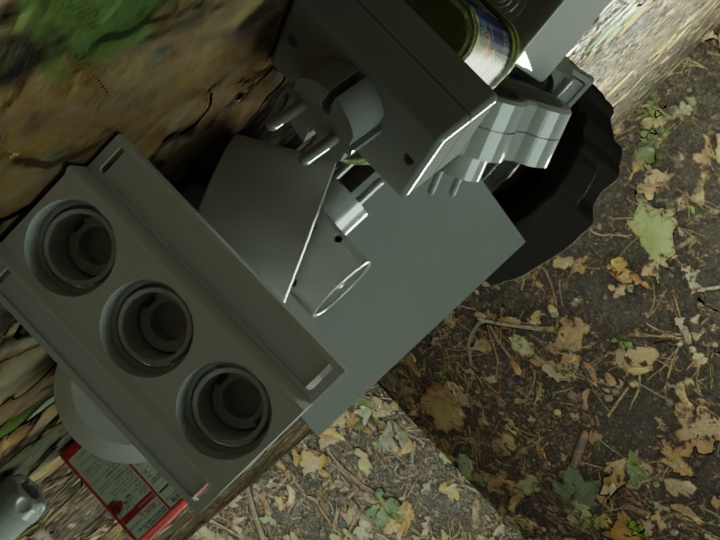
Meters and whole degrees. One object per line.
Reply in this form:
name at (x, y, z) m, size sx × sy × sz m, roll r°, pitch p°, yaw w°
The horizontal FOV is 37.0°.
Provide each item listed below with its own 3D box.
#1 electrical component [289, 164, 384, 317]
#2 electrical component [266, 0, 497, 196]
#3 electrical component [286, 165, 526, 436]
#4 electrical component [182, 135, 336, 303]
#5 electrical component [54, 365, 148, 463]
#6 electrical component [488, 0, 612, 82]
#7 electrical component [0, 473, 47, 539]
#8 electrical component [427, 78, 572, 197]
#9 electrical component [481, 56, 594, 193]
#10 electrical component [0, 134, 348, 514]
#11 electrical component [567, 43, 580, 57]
electrical component at (-0.023, -0.029, 0.583) m, size 0.079 × 0.077 × 0.043 m, roll -43°, pitch 172°, yaw -3°
electrical component at (-0.004, -0.068, 0.432) m, size 0.076 × 0.083 × 0.047 m, roll -39°, pitch 172°, yaw -30°
electrical component at (0.000, 0.000, 0.700) m, size 0.186 × 0.105 × 0.060 m, roll -42°, pitch -159°, yaw -10°
electrical component at (-0.058, -0.011, 0.499) m, size 0.108 × 0.060 × 0.108 m, roll -159°, pitch -90°, yaw -86°
electrical component at (-0.119, 0.061, 0.577) m, size 0.080 × 0.080 × 0.051 m, roll -43°, pitch 179°, yaw -5°
electrical component at (0.106, -0.159, 0.605) m, size 0.099 × 0.048 × 0.100 m, roll -50°, pitch 167°, yaw 15°
electrical component at (-0.235, 0.162, 0.697) m, size 0.061 × 0.035 × 0.035 m, roll -42°, pitch 173°, yaw 6°
electrical component at (0.062, -0.077, 0.644) m, size 0.138 × 0.052 × 0.073 m, roll 1°, pitch 120°, yaw -42°
electrical component at (0.089, -0.114, 0.735) m, size 0.121 × 0.079 × 0.063 m, roll -49°, pitch -160°, yaw 40°
electrical component at (-0.072, 0.020, 0.414) m, size 0.079 × 0.121 × 0.063 m, roll -45°, pitch 176°, yaw 9°
electrical component at (0.116, -0.149, 0.785) m, size 0.081 × 0.043 × 0.043 m, roll -45°, pitch 173°, yaw 13°
